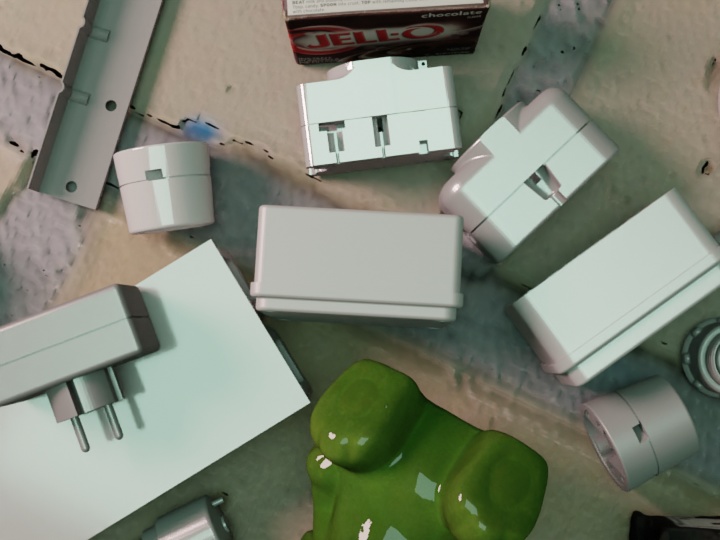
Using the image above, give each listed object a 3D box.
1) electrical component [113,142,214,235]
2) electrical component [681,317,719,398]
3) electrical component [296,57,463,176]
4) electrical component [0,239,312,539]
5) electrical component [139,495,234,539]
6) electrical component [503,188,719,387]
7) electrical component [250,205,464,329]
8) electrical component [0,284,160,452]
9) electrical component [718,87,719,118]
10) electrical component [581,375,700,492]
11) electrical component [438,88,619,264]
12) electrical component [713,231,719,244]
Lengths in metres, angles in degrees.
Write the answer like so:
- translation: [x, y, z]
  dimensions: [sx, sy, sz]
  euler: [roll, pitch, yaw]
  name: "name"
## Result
- translation: [-0.113, -0.047, 0.628]
  dimensions: [0.055, 0.055, 0.047]
  euler: [-8, 91, 1]
  name: "electrical component"
- translation: [0.214, 0.051, 0.613]
  dimensions: [0.048, 0.062, 0.048]
  euler: [0, 88, 1]
  name: "electrical component"
- translation: [0.011, -0.090, 0.629]
  dimensions: [0.089, 0.050, 0.055]
  euler: [-7, 88, 1]
  name: "electrical component"
- translation: [-0.133, 0.078, 0.619]
  dimensions: [0.186, 0.060, 0.105]
  euler: [-31, 87, 0]
  name: "electrical component"
- translation: [-0.109, 0.162, 0.625]
  dimensions: [0.078, 0.040, 0.040]
  euler: [-25, 87, 0]
  name: "electrical component"
- translation: [0.145, 0.012, 0.609]
  dimensions: [0.113, 0.078, 0.057]
  euler: [-36, 84, -1]
  name: "electrical component"
- translation: [0.000, 0.000, 0.596]
  dimensions: [0.109, 0.108, 0.056]
  euler: [3, 85, 1]
  name: "electrical component"
- translation: [-0.148, 0.057, 0.565]
  dimensions: [0.083, 0.047, 0.075]
  euler: [-21, 87, 0]
  name: "electrical component"
- translation: [0.247, -0.093, 0.623]
  dimensions: [0.059, 0.053, 0.095]
  euler: [-13, 87, 1]
  name: "electrical component"
- translation: [0.161, 0.092, 0.617]
  dimensions: [0.047, 0.055, 0.055]
  euler: [-25, 87, -4]
  name: "electrical component"
- translation: [0.093, -0.057, 0.624]
  dimensions: [0.095, 0.053, 0.059]
  euler: [-43, 87, -1]
  name: "electrical component"
- translation: [0.240, -0.019, 0.626]
  dimensions: [0.078, 0.040, 0.040]
  euler: [-35, 87, -1]
  name: "electrical component"
